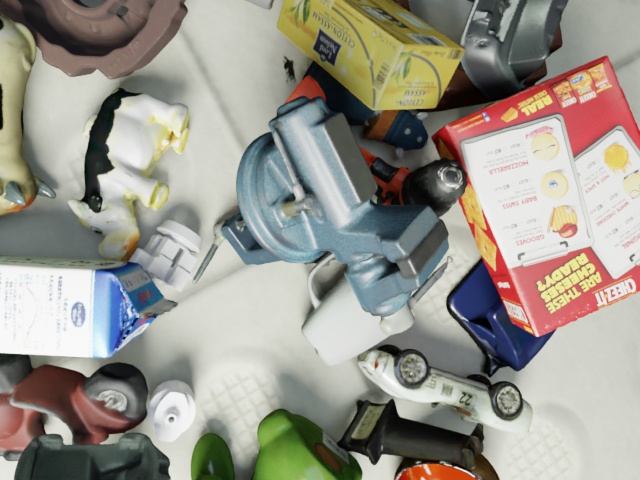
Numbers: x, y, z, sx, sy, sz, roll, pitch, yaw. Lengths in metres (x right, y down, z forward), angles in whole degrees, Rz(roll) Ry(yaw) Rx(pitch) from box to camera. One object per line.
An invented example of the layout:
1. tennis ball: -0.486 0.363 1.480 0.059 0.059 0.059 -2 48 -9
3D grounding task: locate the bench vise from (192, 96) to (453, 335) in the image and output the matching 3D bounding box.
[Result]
1. bench vise: -0.010 -0.008 0.495 0.223 0.241 0.129 53 49 -23

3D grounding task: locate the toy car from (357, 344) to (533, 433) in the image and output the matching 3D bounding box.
1. toy car: 0.135 0.160 0.584 0.202 0.073 0.056 20 79 -12

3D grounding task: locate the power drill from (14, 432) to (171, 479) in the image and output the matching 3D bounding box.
1. power drill: -0.214 0.262 0.445 0.232 0.086 0.207 6 111 -21

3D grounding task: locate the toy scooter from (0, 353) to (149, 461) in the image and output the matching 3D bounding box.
1. toy scooter: -0.252 0.167 0.483 0.184 0.075 0.135 11 105 -4

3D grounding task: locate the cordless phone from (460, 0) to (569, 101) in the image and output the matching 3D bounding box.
1. cordless phone: 0.148 -0.242 0.547 0.184 0.088 0.146 24 80 0

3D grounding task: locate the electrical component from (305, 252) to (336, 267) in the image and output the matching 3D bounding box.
1. electrical component: -0.001 -0.002 0.591 0.094 0.021 0.063 -7 86 -17

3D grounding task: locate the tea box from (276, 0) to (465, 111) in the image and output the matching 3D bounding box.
1. tea box: 0.045 -0.202 0.538 0.098 0.068 0.170 -11 48 -39

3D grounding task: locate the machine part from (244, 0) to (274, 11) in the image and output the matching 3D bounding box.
1. machine part: -0.118 -0.311 0.562 0.243 0.079 0.079 19 80 -12

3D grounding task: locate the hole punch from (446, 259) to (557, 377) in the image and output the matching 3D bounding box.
1. hole punch: 0.228 0.078 0.611 0.115 0.092 0.142 47 72 -10

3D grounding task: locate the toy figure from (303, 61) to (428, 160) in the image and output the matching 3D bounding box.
1. toy figure: 0.054 -0.150 0.601 0.154 0.064 0.058 30 39 -15

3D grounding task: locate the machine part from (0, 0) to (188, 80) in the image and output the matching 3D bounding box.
1. machine part: -0.214 -0.243 0.510 0.179 0.056 0.179 0 107 2

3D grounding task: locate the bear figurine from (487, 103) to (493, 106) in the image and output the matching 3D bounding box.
1. bear figurine: 0.238 -0.060 0.611 0.196 0.120 0.132 26 83 -9

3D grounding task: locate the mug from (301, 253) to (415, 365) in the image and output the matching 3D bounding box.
1. mug: 0.027 0.072 0.563 0.107 0.081 0.109 -40 97 -8

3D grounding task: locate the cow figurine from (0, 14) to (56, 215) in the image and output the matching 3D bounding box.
1. cow figurine: -0.305 -0.105 0.485 0.127 0.085 0.194 14 98 -1

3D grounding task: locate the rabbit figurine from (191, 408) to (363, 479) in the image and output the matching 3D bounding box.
1. rabbit figurine: -0.057 0.257 0.506 0.159 0.121 0.170 43 91 -14

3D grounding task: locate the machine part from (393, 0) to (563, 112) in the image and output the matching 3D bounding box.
1. machine part: 0.164 -0.260 0.627 0.201 0.087 0.201 -14 89 -17

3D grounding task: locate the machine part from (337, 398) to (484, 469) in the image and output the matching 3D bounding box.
1. machine part: 0.091 0.195 0.537 0.139 0.084 0.039 0 109 25

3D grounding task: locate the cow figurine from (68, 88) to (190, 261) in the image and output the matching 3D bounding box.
1. cow figurine: -0.197 -0.064 0.522 0.098 0.068 0.167 21 77 -6
